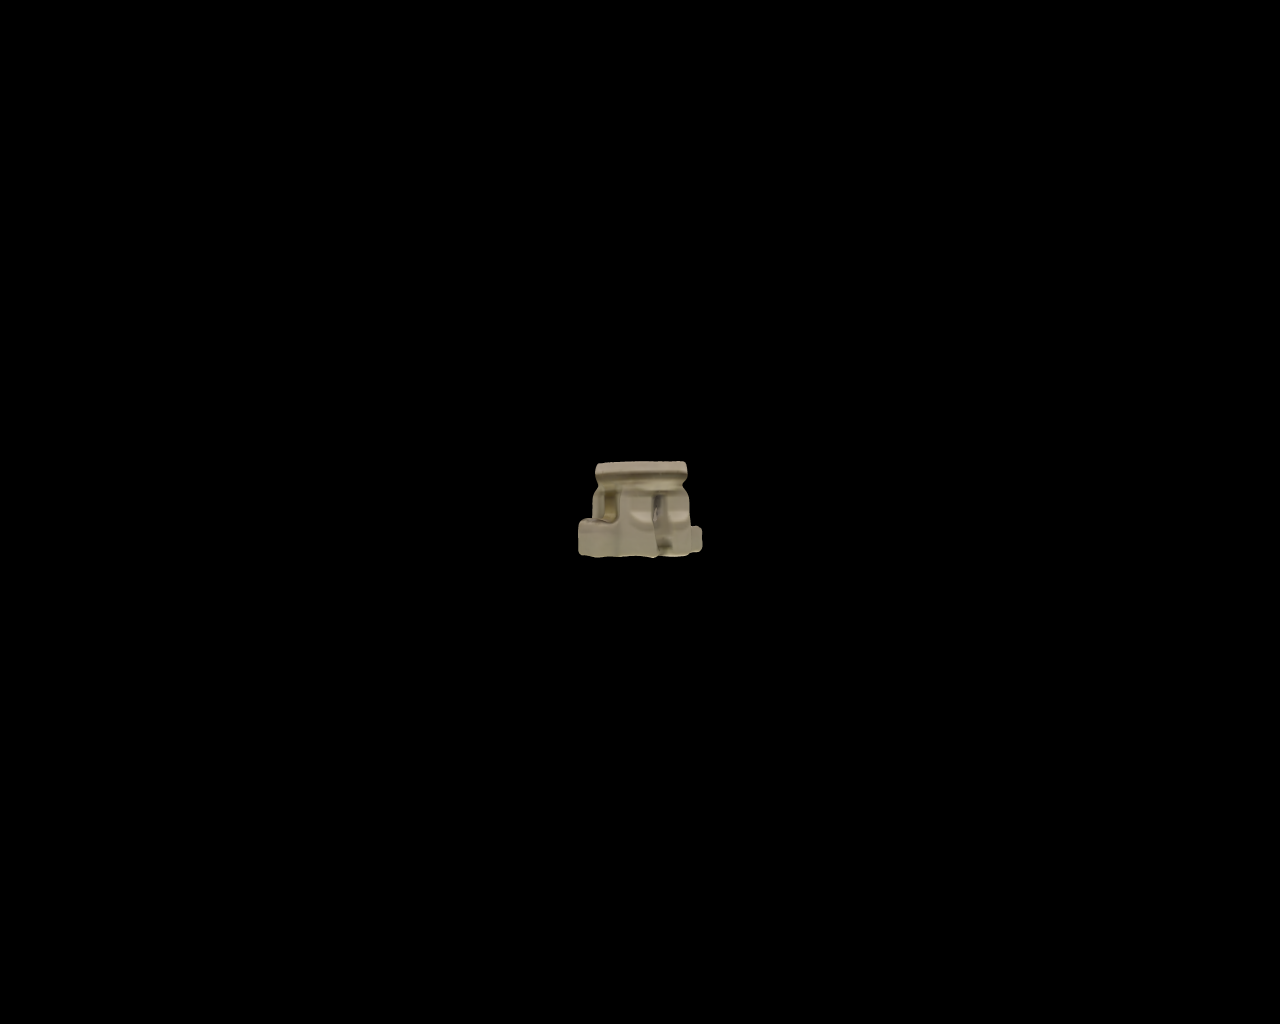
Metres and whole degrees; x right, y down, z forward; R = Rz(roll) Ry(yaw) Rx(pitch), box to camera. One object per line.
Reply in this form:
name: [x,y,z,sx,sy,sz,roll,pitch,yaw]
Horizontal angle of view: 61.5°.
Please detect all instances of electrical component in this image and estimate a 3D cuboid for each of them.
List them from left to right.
electrical component: [0.001,-0.003,0.650,0.078,0.057,0.058,0,0,-32]
